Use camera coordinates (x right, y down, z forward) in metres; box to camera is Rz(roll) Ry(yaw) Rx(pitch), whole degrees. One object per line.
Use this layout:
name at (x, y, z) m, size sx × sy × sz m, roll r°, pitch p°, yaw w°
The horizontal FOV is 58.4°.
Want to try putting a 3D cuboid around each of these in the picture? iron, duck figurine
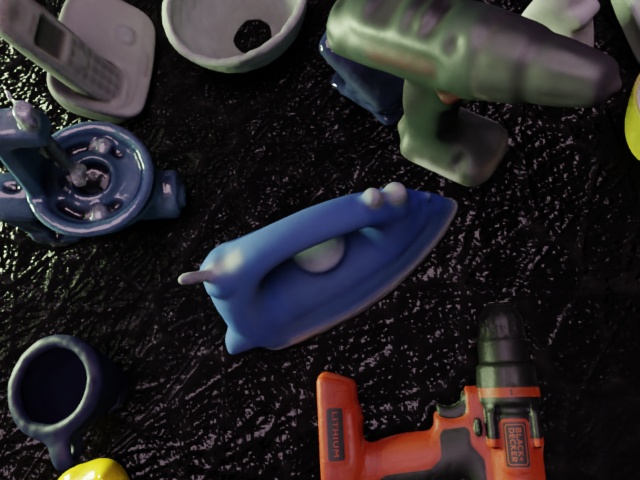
iron at (0.005, 0.002, 0.510) m, size 0.258 × 0.142 × 0.118 m, roll -27°, pitch 70°, yaw 3°
duck figurine at (-0.229, 0.246, 0.517) m, size 0.104 × 0.086 × 0.077 m, roll -42°, pitch 69°, yaw -2°

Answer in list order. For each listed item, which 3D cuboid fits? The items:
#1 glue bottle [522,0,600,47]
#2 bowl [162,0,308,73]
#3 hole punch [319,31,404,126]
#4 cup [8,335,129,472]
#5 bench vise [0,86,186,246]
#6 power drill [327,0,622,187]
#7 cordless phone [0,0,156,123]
glue bottle at (0.213, -0.200, 0.509) m, size 0.078 × 0.173 × 0.037 m, roll 39°, pitch 85°, yaw 20°
bowl at (-0.086, -0.251, 0.643) m, size 0.167 × 0.075 × 0.167 m, roll -3°, pitch 73°, yaw 11°
hole punch at (0.068, -0.191, 0.582) m, size 0.101 × 0.091 × 0.109 m, roll 41°, pitch 85°, yaw 20°
cup at (-0.223, 0.153, 0.539) m, size 0.091 × 0.095 × 0.117 m, roll -17°, pitch 70°, yaw 7°
bench vise at (-0.260, -0.051, 0.543) m, size 0.207 × 0.220 × 0.121 m, roll -24°, pitch 70°, yaw 5°
power drill at (0.118, -0.126, 0.489) m, size 0.229 × 0.209 × 0.076 m, roll 28°, pitch 81°, yaw 19°
cordless phone at (-0.260, -0.223, 0.614) m, size 0.094 × 0.185 × 0.147 m, roll -2°, pitch 73°, yaw 12°
